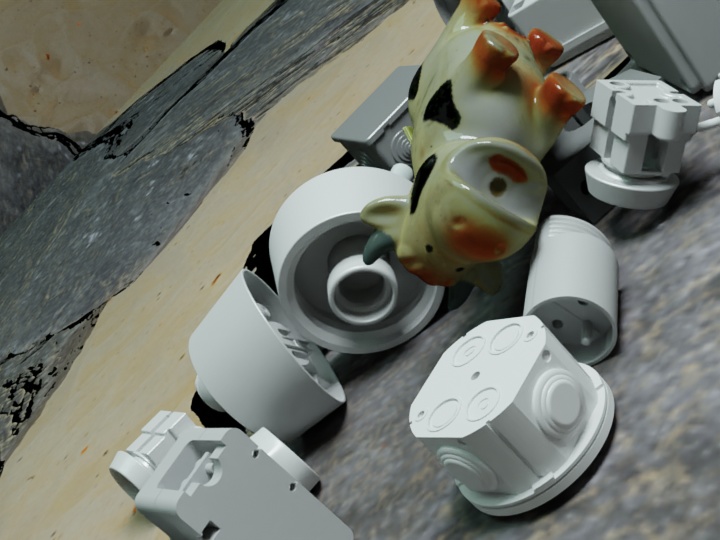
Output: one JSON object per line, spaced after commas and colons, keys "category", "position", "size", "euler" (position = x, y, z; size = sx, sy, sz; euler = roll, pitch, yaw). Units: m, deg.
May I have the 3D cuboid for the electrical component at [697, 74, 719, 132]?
{"category": "electrical component", "position": [0.197, -0.084, 0.516], "size": [0.077, 0.047, 0.065], "euler": [-15, 34, 51]}

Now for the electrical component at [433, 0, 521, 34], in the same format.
{"category": "electrical component", "position": [0.104, -0.219, 0.883], "size": [0.064, 0.099, 0.099], "euler": [-48, 20, -28]}

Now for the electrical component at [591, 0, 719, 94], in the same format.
{"category": "electrical component", "position": [0.176, -0.170, 0.636], "size": [0.056, 0.108, 0.108], "euler": [-38, 21, 8]}

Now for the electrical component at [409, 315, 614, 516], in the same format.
{"category": "electrical component", "position": [0.066, 0.062, 0.471], "size": [0.080, 0.051, 0.080], "euler": [-37, 21, 17]}

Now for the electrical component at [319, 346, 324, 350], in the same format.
{"category": "electrical component", "position": [-0.038, 0.043, 0.724], "size": [0.061, 0.035, 0.035], "euler": [-50, 21, -9]}

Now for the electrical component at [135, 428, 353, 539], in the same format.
{"category": "electrical component", "position": [-0.058, 0.122, 0.528], "size": [0.056, 0.089, 0.050], "euler": [-12, 37, 55]}

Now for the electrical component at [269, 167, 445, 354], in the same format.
{"category": "electrical component", "position": [0.000, 0.000, 0.641], "size": [0.108, 0.108, 0.060], "euler": [-37, 27, 17]}

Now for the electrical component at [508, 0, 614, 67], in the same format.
{"category": "electrical component", "position": [0.178, -0.219, 0.801], "size": [0.109, 0.056, 0.108], "euler": [-24, 28, 42]}

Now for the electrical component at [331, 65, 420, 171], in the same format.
{"category": "electrical component", "position": [0.034, -0.121, 0.888], "size": [0.099, 0.048, 0.100], "euler": [-46, 21, -7]}

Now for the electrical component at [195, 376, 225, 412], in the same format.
{"category": "electrical component", "position": [-0.094, 0.077, 0.749], "size": [0.062, 0.043, 0.043], "euler": [-15, 35, 54]}

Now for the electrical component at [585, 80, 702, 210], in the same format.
{"category": "electrical component", "position": [0.142, -0.064, 0.550], "size": [0.048, 0.055, 0.066], "euler": [-2, 26, -14]}

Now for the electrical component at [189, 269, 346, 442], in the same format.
{"category": "electrical component", "position": [-0.052, 0.052, 0.644], "size": [0.064, 0.099, 0.099], "euler": [-45, 20, 16]}

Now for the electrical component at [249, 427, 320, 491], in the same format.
{"category": "electrical component", "position": [-0.070, 0.127, 0.606], "size": [0.077, 0.043, 0.079], "euler": [-48, 20, -11]}

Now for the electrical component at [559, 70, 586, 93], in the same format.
{"category": "electrical component", "position": [0.130, -0.094, 0.662], "size": [0.040, 0.046, 0.040], "euler": [-37, 21, 17]}

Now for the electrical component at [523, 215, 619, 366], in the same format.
{"category": "electrical component", "position": [0.104, 0.005, 0.523], "size": [0.043, 0.043, 0.081], "euler": [-31, 24, 31]}

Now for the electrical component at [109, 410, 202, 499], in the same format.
{"category": "electrical component", "position": [-0.135, 0.128, 0.725], "size": [0.055, 0.048, 0.066], "euler": [-46, 19, -27]}
